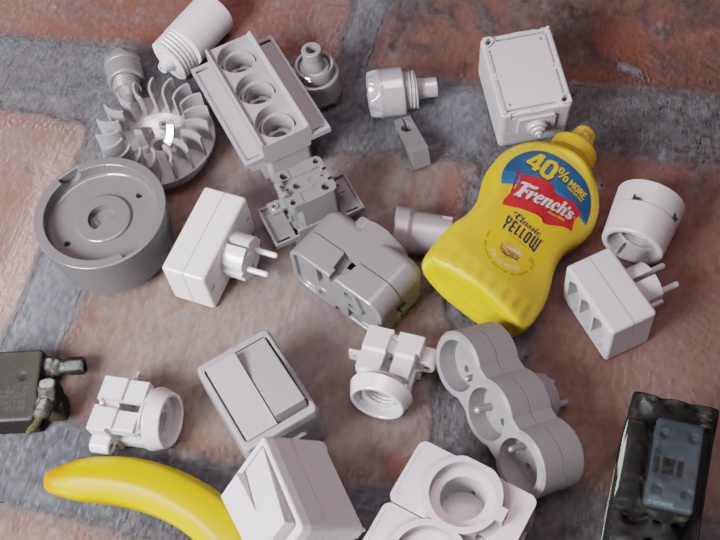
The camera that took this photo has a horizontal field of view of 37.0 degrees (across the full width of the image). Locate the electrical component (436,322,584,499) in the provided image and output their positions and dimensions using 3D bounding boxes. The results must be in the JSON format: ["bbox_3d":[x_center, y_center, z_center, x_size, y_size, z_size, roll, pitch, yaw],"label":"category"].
[{"bbox_3d":[0.120,0.097,0.786,0.074,0.052,0.138,-11,56,-32],"label":"electrical component"}]

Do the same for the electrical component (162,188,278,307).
[{"bbox_3d":[-0.105,-0.014,0.874,0.076,0.047,0.083,16,62,14],"label":"electrical component"}]

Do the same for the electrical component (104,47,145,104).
[{"bbox_3d":[-0.215,-0.173,0.988,0.035,0.035,0.061,-14,61,-3],"label":"electrical component"}]

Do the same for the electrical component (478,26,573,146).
[{"bbox_3d":[0.143,-0.150,0.928,0.062,0.061,0.096,-11,67,-1],"label":"electrical component"}]

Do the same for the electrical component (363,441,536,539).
[{"bbox_3d":[0.046,0.203,0.722,0.089,0.061,0.150,25,65,19],"label":"electrical component"}]

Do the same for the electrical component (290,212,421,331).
[{"bbox_3d":[0.000,0.000,0.852,0.095,0.053,0.059,35,68,23],"label":"electrical component"}]

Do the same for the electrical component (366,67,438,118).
[{"bbox_3d":[0.037,-0.158,0.949,0.062,0.043,0.043,-7,59,0],"label":"electrical component"}]

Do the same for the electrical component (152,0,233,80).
[{"bbox_3d":[-0.160,-0.214,1.001,0.043,0.043,0.081,27,66,20],"label":"electrical component"}]

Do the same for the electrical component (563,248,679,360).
[{"bbox_3d":[0.206,0.018,0.825,0.077,0.047,0.065,-24,60,-9],"label":"electrical component"}]

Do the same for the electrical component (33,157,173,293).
[{"bbox_3d":[-0.206,-0.032,0.887,0.108,0.060,0.108,-2,59,4],"label":"electrical component"}]

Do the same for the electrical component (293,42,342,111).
[{"bbox_3d":[-0.040,-0.175,0.956,0.043,0.062,0.043,-2,59,4],"label":"electrical component"}]

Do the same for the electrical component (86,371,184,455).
[{"bbox_3d":[-0.167,0.110,0.809,0.055,0.048,0.066,5,60,17],"label":"electrical component"}]

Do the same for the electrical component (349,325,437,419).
[{"bbox_3d":[0.021,0.078,0.809,0.066,0.048,0.055,13,54,13],"label":"electrical component"}]

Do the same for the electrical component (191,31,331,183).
[{"bbox_3d":[-0.086,-0.140,0.939,0.079,0.063,0.121,-26,60,-10],"label":"electrical component"}]

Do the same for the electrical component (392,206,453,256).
[{"bbox_3d":[0.050,-0.029,0.874,0.046,0.040,0.040,8,60,4],"label":"electrical component"}]

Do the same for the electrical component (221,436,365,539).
[{"bbox_3d":[-0.047,0.168,0.730,0.061,0.061,0.096,12,34,-38],"label":"electrical component"}]

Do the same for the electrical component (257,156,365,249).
[{"bbox_3d":[-0.042,-0.056,0.885,0.081,0.063,0.042,-25,61,-10],"label":"electrical component"}]

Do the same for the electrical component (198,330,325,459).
[{"bbox_3d":[-0.070,0.101,0.794,0.062,0.061,0.096,-30,61,-12],"label":"electrical component"}]

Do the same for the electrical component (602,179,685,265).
[{"bbox_3d":[0.224,-0.037,0.853,0.055,0.055,0.047,21,67,17],"label":"electrical component"}]
